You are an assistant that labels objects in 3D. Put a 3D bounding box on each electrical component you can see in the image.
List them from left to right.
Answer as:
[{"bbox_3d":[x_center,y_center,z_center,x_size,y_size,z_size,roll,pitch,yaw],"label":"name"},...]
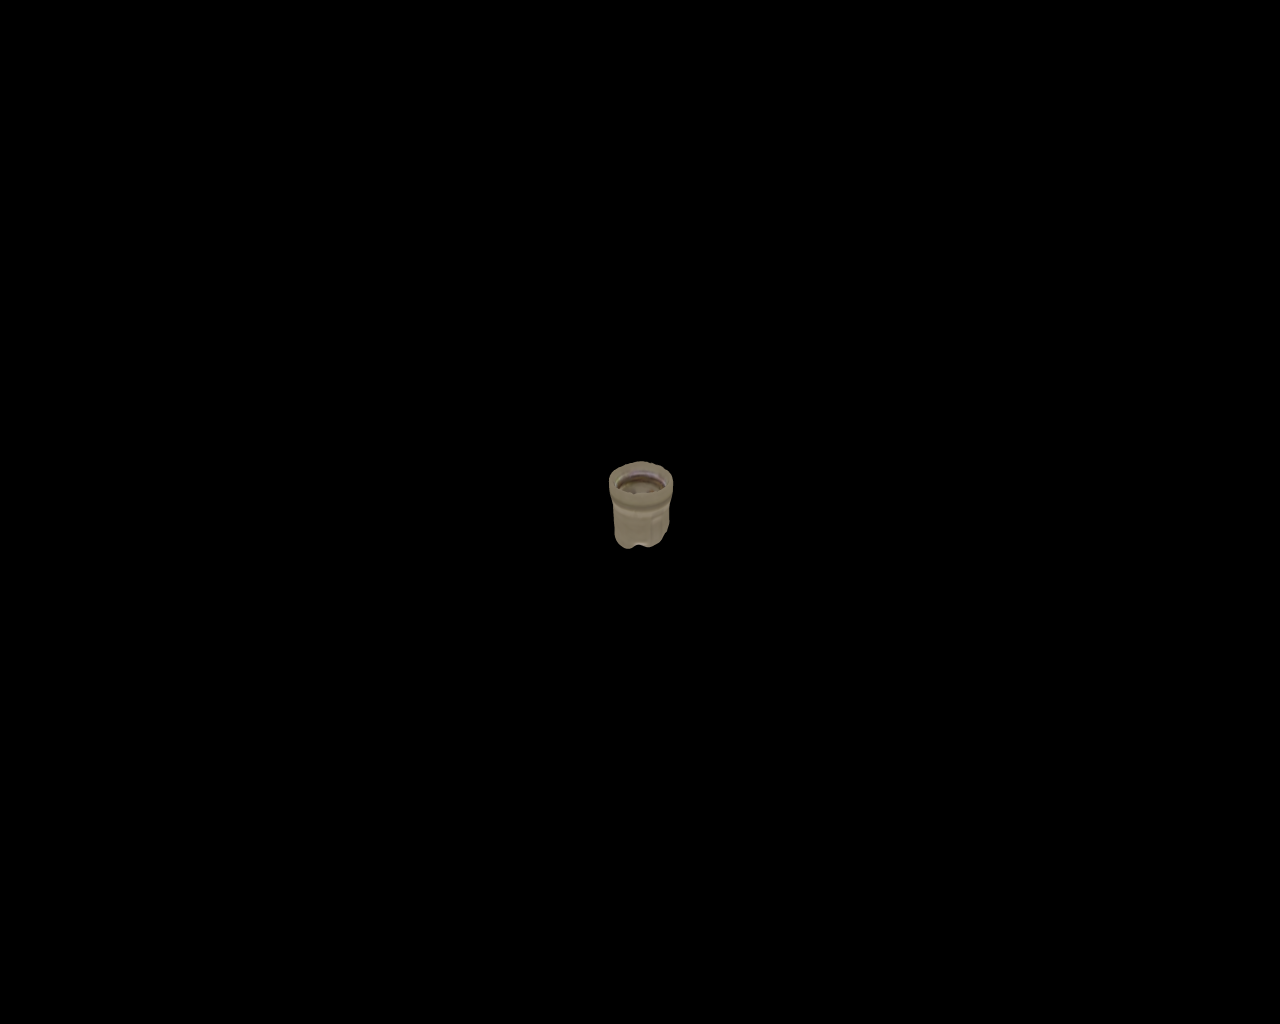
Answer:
[{"bbox_3d":[0.001,-0.003,0.650,0.040,0.046,0.040,0,34,0],"label":"electrical component"}]
